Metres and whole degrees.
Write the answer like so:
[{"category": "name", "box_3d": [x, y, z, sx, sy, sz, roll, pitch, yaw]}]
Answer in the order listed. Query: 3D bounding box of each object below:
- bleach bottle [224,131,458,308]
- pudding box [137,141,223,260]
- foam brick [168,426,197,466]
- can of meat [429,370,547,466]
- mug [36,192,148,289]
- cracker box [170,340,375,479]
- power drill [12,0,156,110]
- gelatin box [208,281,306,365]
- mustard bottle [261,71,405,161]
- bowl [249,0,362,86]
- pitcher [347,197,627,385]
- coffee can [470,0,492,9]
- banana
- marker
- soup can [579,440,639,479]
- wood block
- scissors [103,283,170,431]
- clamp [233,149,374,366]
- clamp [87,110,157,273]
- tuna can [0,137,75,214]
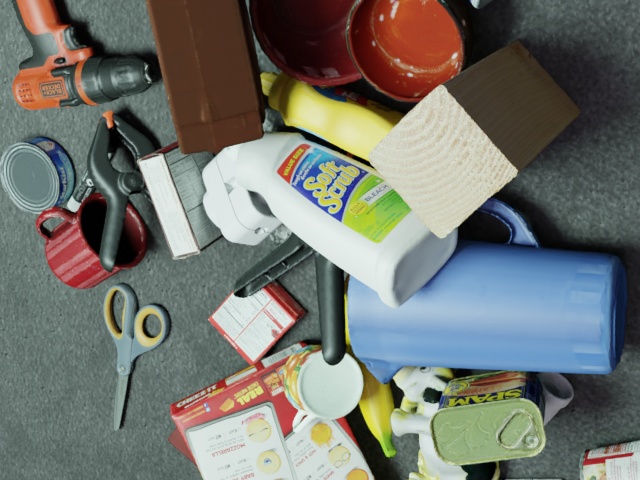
[{"category": "bleach bottle", "box_3d": [0.001, -0.036, 0.988, 0.251, 0.102, 0.068, 30, 148, 33]}, {"category": "pudding box", "box_3d": [-0.137, -0.047, 1.118, 0.039, 0.089, 0.113, -14, 102, 29]}, {"category": "foam brick", "box_3d": [-0.126, 0.211, 1.219, 0.051, 0.078, 0.053, 40, 122, 6]}, {"category": "can of meat", "box_3d": [0.159, 0.162, 0.992, 0.102, 0.083, 0.057, -11, 102, 16]}, {"category": "mug", "box_3d": [-0.263, 0.000, 1.193, 0.117, 0.093, 0.082, 29, 137, -34]}, {"category": "cracker box", "box_3d": [-0.042, 0.238, 1.147, 0.164, 0.072, 0.213, -27, 97, -7]}, {"category": "power drill", "box_3d": [-0.269, -0.234, 1.134, 0.185, 0.057, 0.187, -3, 107, 28]}, {"category": "gelatin box", "box_3d": [-0.069, 0.083, 1.169, 0.073, 0.030, 0.089, 46, 121, 6]}, {"category": "mustard bottle", "box_3d": [0.024, -0.114, 1.006, 0.192, 0.096, 0.058, 26, 108, 18]}, {"category": "bowl", "box_3d": [0.005, -0.225, 0.971, 0.055, 0.161, 0.162, -131, 42, -58]}, {"category": "pitcher", "box_3d": [0.156, 0.050, 0.992, 0.243, 0.144, 0.149, 3, 132, 22]}, {"category": "coffee can", "box_3d": [0.116, -0.279, 0.893, 0.140, 0.102, 0.103, 44, 122, 6]}, {"category": "banana", "box_3d": [0.052, 0.122, 1.105, 0.070, 0.037, 0.198, -171, 66, -70]}, {"category": "marker", "box_3d": [-0.254, -0.079, 1.208, 0.020, 0.020, 0.121, 41, 121, 8]}, {"category": "soup can", "box_3d": [0.306, 0.224, 1.009, 0.102, 0.068, 0.068, -17, 101, 30]}, {"category": "wood block", "box_3d": [0.135, -0.090, 0.895, 0.091, 0.205, 0.090, 48, 122, 3]}, {"category": "scissors", "box_3d": [-0.218, 0.148, 1.278, 0.096, 0.016, 0.202, 7, 112, 25]}, {"category": "clamp", "box_3d": [-0.007, 0.001, 1.074, 0.165, 0.036, 0.210, 23, 97, 41]}, {"category": "clamp", "box_3d": [-0.210, -0.051, 1.151, 0.171, 0.120, 0.039, 61, 153, 0]}, {"category": "tuna can", "box_3d": [-0.327, -0.075, 1.237, 0.086, 0.033, 0.086, 10, 113, 24]}]
